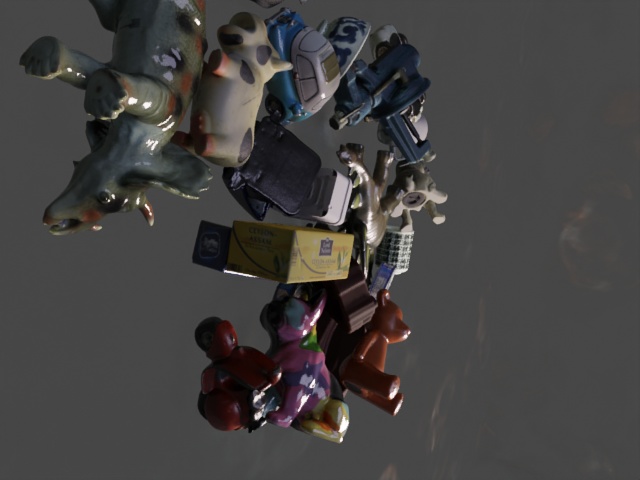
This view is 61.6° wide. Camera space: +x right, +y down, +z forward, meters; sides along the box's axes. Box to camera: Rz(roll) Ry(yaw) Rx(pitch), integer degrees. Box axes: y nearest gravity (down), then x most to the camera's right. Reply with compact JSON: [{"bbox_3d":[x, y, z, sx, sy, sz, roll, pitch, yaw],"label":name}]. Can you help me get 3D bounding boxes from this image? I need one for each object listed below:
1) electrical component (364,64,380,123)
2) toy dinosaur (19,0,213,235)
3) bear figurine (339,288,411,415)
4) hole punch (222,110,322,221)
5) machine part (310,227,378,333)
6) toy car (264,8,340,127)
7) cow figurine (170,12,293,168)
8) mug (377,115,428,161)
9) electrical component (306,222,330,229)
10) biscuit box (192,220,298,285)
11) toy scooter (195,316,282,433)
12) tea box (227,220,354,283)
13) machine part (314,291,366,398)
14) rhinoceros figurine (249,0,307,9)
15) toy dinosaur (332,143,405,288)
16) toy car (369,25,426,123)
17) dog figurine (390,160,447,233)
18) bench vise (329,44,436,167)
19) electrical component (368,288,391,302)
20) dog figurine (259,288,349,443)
[{"bbox_3d":[0.100,-0.279,1.047,0.102,0.045,0.078,72,12,-47],"label":"electrical component"},{"bbox_3d":[-0.167,-0.195,0.522,0.192,0.131,0.404,31,68,-73],"label":"toy dinosaur"},{"bbox_3d":[0.122,0.200,0.998,0.196,0.132,0.120,-54,150,-28],"label":"bear figurine"},{"bbox_3d":[-0.078,-0.098,0.762,0.115,0.092,0.142,39,65,-26],"label":"hole punch"},{"bbox_3d":[0.026,0.062,0.880,0.056,0.180,0.179,-27,132,-13],"label":"machine part"},{"bbox_3d":[-0.022,-0.244,0.772,0.109,0.103,0.161,-52,144,-41],"label":"toy car"},{"bbox_3d":[-0.103,-0.186,0.666,0.127,0.086,0.194,14,86,-56],"label":"cow figurine"},{"bbox_3d":[0.168,-0.225,1.161,0.107,0.081,0.109,-16,124,-47],"label":"mug"},{"bbox_3d":[-0.002,-0.003,0.981,0.063,0.021,0.093,-56,144,-35],"label":"electrical component"},{"bbox_3d":[-0.097,0.023,0.777,0.202,0.059,0.062,19,84,-61],"label":"biscuit box"},{"bbox_3d":[-0.109,0.199,0.744,0.075,0.135,0.183,-34,130,-52],"label":"toy scooter"},{"bbox_3d":[-0.034,0.015,0.723,0.169,0.098,0.068,1,99,-63],"label":"tea box"},{"bbox_3d":[0.014,0.203,1.021,0.201,0.087,0.200,-61,147,-32],"label":"machine part"},{"bbox_3d":[-0.031,-0.377,0.734,0.190,0.073,0.111,-50,140,-41],"label":"rhinoceros figurine"},{"bbox_3d":[0.081,-0.032,1.034,0.198,0.105,0.470,-68,158,-17],"label":"toy dinosaur"},{"bbox_3d":[0.158,-0.329,1.079,0.073,0.056,0.201,-48,123,-40],"label":"toy car"},{"bbox_3d":[0.197,-0.138,1.184,0.172,0.121,0.191,77,4,-55],"label":"dog figurine"},{"bbox_3d":[0.127,-0.224,0.955,0.240,0.129,0.223,53,57,-22],"label":"bench vise"},{"bbox_3d":[0.120,0.179,1.236,0.134,0.058,0.114,-40,136,-48],"label":"electrical component"},{"bbox_3d":[-0.019,0.187,0.844,0.191,0.108,0.219,24,73,-22],"label":"dog figurine"}]
